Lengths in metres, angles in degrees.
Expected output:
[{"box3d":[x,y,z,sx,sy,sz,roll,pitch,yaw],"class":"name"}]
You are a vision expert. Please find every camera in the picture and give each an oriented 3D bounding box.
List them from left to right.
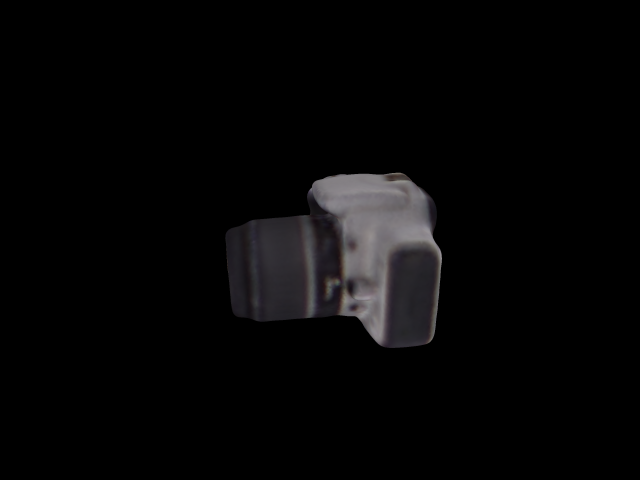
[{"box3d":[0.004,0.001,0.400,0.137,0.101,0.143,-4,24,-9],"class":"camera"}]
